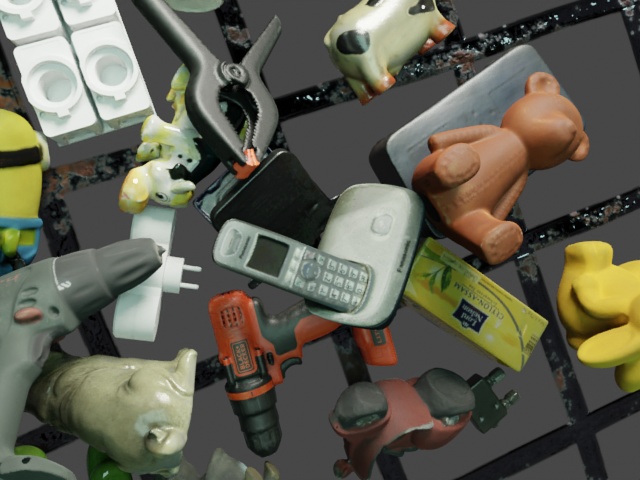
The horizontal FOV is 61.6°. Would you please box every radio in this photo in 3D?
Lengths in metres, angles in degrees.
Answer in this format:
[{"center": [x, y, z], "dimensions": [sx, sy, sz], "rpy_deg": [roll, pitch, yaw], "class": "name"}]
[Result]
[{"center": [0.178, -0.112, 0.622], "dimensions": [0.229, 0.073, 0.131], "rpy_deg": [-36, 96, -10], "class": "radio"}]

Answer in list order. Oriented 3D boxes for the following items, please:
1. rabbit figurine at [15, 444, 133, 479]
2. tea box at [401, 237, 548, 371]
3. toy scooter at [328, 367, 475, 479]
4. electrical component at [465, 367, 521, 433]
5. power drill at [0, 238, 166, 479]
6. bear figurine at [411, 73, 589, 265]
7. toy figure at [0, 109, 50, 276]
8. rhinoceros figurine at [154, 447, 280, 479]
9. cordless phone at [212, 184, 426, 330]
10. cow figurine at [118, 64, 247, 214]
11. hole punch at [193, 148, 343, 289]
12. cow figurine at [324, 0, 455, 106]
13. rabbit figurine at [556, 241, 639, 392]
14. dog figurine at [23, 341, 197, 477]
[{"center": [-0.250, 0.273, 0.532], "dimensions": [0.170, 0.121, 0.159], "rpy_deg": [35, 79, -28], "class": "rabbit figurine"}, {"center": [0.152, 0.068, 0.603], "dimensions": [0.169, 0.098, 0.068], "rpy_deg": [33, 83, -8], "class": "tea box"}, {"center": [0.080, 0.208, 0.591], "dimensions": [0.184, 0.075, 0.135], "rpy_deg": [4, 121, -31], "class": "toy scooter"}, {"center": [0.194, 0.199, 0.649], "dimensions": [0.094, 0.021, 0.063], "rpy_deg": [-36, 97, -10], "class": "electrical component"}, {"center": [-0.235, 0.102, 0.440], "dimensions": [0.232, 0.085, 0.207], "rpy_deg": [-16, 56, -1], "class": "power drill"}, {"center": [0.193, -0.079, 0.524], "dimensions": [0.196, 0.132, 0.120], "rpy_deg": [-31, 102, -3], "class": "bear figurine"}, {"center": [-0.310, -0.034, 0.513], "dimensions": [0.082, 0.089, 0.180], "rpy_deg": [10, 91, -4], "class": "toy figure"}, {"center": [-0.085, 0.284, 0.550], "dimensions": [0.190, 0.073, 0.112], "rpy_deg": [38, 88, 12], "class": "rhinoceros figurine"}, {"center": [-0.001, -0.002, 0.527], "dimensions": [0.184, 0.088, 0.146], "rpy_deg": [21, 76, -6], "class": "cordless phone"}, {"center": [-0.136, -0.089, 0.550], "dimensions": [0.098, 0.068, 0.167], "rpy_deg": [26, 70, -17], "class": "cow figurine"}, {"center": [-0.060, -0.033, 0.577], "dimensions": [0.142, 0.092, 0.115], "rpy_deg": [-46, 124, -10], "class": "hole punch"}, {"center": [0.085, -0.261, 0.600], "dimensions": [0.195, 0.085, 0.127], "rpy_deg": [-45, 104, -7], "class": "cow figurine"}, {"center": [0.349, 0.080, 0.605], "dimensions": [0.122, 0.173, 0.162], "rpy_deg": [34, 79, -13], "class": "rabbit figurine"}, {"center": [-0.220, 0.150, 0.497], "dimensions": [0.190, 0.172, 0.121], "rpy_deg": [11, 77, -18], "class": "dog figurine"}]
